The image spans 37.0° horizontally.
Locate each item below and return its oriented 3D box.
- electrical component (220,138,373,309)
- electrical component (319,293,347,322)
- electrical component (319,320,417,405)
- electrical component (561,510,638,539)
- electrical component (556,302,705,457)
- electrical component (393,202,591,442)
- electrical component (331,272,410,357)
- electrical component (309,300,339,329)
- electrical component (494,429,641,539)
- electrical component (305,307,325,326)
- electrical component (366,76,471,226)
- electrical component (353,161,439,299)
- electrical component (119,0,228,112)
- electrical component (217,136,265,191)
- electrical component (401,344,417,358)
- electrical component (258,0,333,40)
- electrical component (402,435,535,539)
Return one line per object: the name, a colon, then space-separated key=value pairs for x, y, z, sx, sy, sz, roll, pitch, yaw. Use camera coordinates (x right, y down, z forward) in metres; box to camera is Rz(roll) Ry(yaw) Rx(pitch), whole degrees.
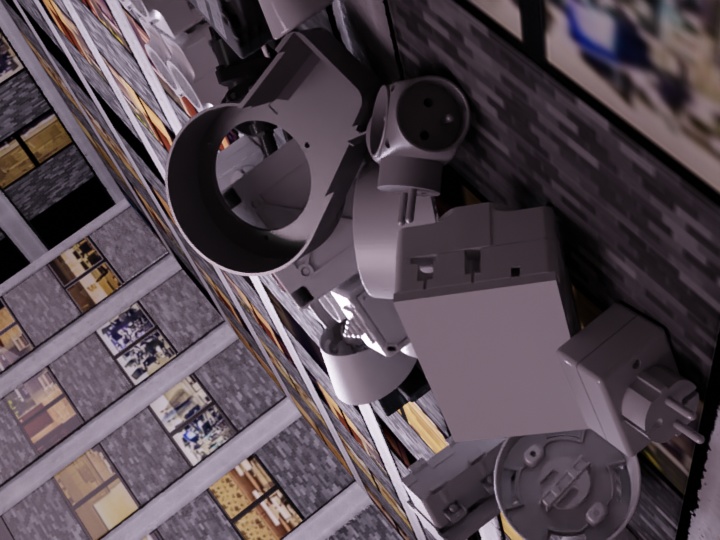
electrical component: x=-0.028 y=-0.046 z=0.798 sx=0.108 sy=0.109 sz=0.056 roll=54 pitch=-165 yaw=-4
electrical component: x=0.000 y=0.000 z=0.921 sx=0.043 sy=0.077 sz=0.079 roll=50 pitch=168 yaw=15
electrical component: x=0.009 y=0.079 z=1.071 sx=0.099 sy=0.099 sz=0.064 roll=34 pitch=151 yaw=59
electrical component: x=0.214 y=0.249 z=0.909 sx=0.099 sy=0.064 sz=0.099 roll=36 pitch=156 yaw=19
electrical component: x=0.154 y=0.067 z=0.577 sx=0.077 sy=0.047 sz=0.065 roll=38 pitch=161 yaw=53
electrical component: x=0.082 y=0.034 z=0.638 sx=0.150 sy=0.089 sz=0.061 roll=65 pitch=-158 yaw=-47
electrical component: x=0.023 y=0.021 z=0.841 sx=0.061 sy=0.096 sz=0.061 roll=56 pitch=168 yaw=-16
electrical component: x=-0.031 y=-0.003 z=1.060 sx=0.108 sy=0.060 sz=0.108 roll=59 pitch=-176 yaw=-7
electrical component: x=0.144 y=0.149 z=0.752 sx=0.099 sy=0.099 sz=0.064 roll=48 pitch=174 yaw=24
electrical component: x=-0.049 y=-0.002 z=1.165 sx=0.113 sy=0.057 sz=0.078 roll=58 pitch=168 yaw=-24
electrical component: x=0.030 y=-0.065 z=0.623 sx=0.077 sy=0.044 sz=0.079 roll=167 pitch=110 yaw=-78
electrical component: x=0.033 y=-0.026 z=0.702 sx=0.099 sy=0.064 sz=0.099 roll=-2 pitch=-90 yaw=-73
electrical component: x=-0.162 y=-0.223 z=0.941 sx=0.105 sy=0.060 sz=0.186 roll=40 pitch=163 yaw=49
electrical component: x=-0.124 y=-0.097 z=1.159 sx=0.077 sy=0.066 sz=0.047 roll=42 pitch=164 yaw=44
electrical component: x=0.080 y=0.080 z=0.906 sx=0.138 sy=0.052 sz=0.073 roll=48 pitch=168 yaw=26
electrical component: x=-0.049 y=-0.177 z=0.666 sx=0.055 sy=0.045 sz=0.045 roll=56 pitch=168 yaw=-13
electrical component: x=0.102 y=0.173 z=0.922 sx=0.079 sy=0.121 sz=0.063 roll=33 pitch=154 yaw=60
